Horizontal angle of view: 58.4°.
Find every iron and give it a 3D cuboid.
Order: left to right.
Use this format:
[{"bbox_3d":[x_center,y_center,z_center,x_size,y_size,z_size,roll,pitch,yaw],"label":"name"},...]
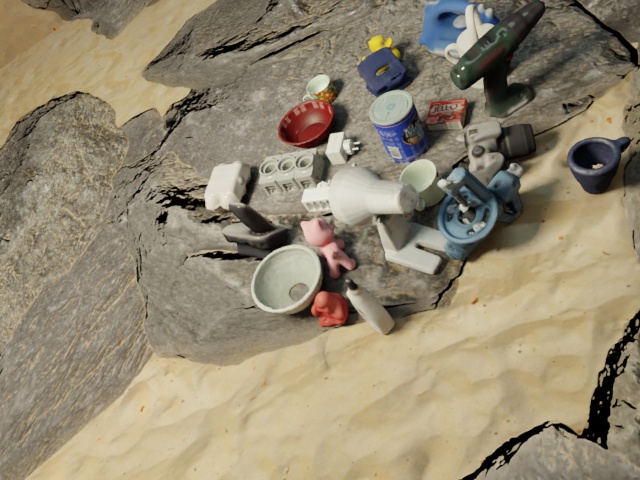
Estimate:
[{"bbox_3d":[0.365,-0.545,1.434,0.257,0.142,0.119,20,68,37],"label":"iron"}]

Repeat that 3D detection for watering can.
[{"bbox_3d":[0.377,-0.460,1.329,0.172,0.195,0.101,-21,50,13],"label":"watering can"}]

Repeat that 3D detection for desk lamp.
[{"bbox_3d":[0.140,-0.050,1.145,0.202,0.214,0.118,18,67,36],"label":"desk lamp"}]

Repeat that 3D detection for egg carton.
[{"bbox_3d":[-0.241,-0.141,1.513,0.107,0.070,0.150,-5,55,25],"label":"egg carton"}]

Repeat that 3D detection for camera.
[{"bbox_3d":[0.378,-0.193,1.198,0.136,0.101,0.143,-12,52,21],"label":"camera"}]

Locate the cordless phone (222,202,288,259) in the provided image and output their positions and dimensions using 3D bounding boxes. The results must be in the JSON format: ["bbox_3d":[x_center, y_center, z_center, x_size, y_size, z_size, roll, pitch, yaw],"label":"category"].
[{"bbox_3d":[-0.174,-0.041,1.327,0.147,0.186,0.094,5,60,31],"label":"cordless phone"}]

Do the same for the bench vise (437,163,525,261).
[{"bbox_3d":[0.292,-0.087,1.086,0.121,0.220,0.207,20,68,37],"label":"bench vise"}]

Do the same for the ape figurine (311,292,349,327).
[{"bbox_3d":[0.017,0.134,1.159,0.076,0.092,0.077,-48,49,-10],"label":"ape figurine"}]

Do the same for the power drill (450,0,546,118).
[{"bbox_3d":[0.399,-0.379,1.249,0.229,0.209,0.075,-34,48,2],"label":"power drill"}]

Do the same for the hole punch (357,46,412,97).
[{"bbox_3d":[0.168,-0.435,1.493,0.108,0.091,0.101,-35,48,1],"label":"hole punch"}]

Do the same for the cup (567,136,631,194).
[{"bbox_3d":[0.530,-0.140,1.081,0.117,0.095,0.091,-30,48,6],"label":"cup"}]

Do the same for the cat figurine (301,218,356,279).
[{"bbox_3d":[0.011,0.004,1.239,0.067,0.118,0.127,-34,48,3],"label":"cat figurine"}]

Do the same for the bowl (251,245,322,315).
[{"bbox_3d":[-0.060,0.097,1.239,0.167,0.075,0.167,-14,52,19],"label":"bowl"}]

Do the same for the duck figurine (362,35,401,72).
[{"bbox_3d":[0.159,-0.514,1.559,0.104,0.086,0.077,-17,51,17],"label":"duck figurine"}]

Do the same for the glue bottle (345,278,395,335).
[{"bbox_3d":[0.083,0.117,1.082,0.037,0.174,0.077,-48,49,-10],"label":"glue bottle"}]
